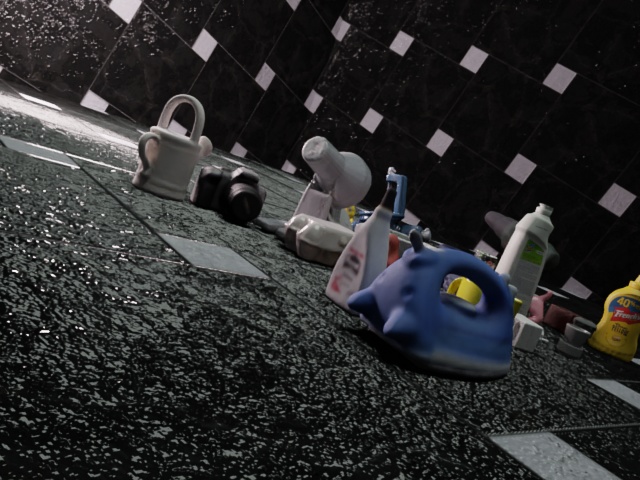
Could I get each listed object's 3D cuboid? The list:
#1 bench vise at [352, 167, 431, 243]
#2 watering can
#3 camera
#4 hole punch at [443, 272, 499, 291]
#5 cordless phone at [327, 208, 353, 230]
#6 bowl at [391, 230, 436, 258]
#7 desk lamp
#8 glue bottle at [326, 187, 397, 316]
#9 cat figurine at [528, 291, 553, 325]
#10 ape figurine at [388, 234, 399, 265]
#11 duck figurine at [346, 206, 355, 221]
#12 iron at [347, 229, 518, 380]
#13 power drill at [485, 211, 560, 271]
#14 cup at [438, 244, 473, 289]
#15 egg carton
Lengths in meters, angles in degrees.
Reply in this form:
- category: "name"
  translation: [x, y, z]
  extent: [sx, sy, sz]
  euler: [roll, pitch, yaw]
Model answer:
- category: "bench vise"
  translation: [0.204, -0.069, 1.512]
  extent: [0.207, 0.220, 0.121]
  euler: [22, 8, 6]
- category: "watering can"
  translation: [-0.276, -0.182, 1.097]
  extent: [0.101, 0.194, 0.173]
  euler: [22, 8, 2]
- category: "camera"
  translation: [-0.168, -0.093, 1.127]
  extent: [0.143, 0.101, 0.136]
  euler: [18, 8, -21]
- category: "hole punch"
  translation: [0.302, 0.094, 1.138]
  extent: [0.101, 0.091, 0.108]
  euler: [19, 8, -16]
- category: "cordless phone"
  translation: [0.053, -0.100, 1.448]
  extent: [0.094, 0.185, 0.148]
  euler: [24, 8, 20]
- category: "bowl"
  translation: [0.195, 0.029, 1.359]
  extent: [0.167, 0.075, 0.167]
  euler: [21, 8, -3]
- category: "desk lamp"
  translation: [-0.002, -0.096, 1.173]
  extent: [0.117, 0.213, 0.204]
  euler: [26, 9, 31]
- category: "glue bottle"
  translation: [0.065, 0.011, 0.768]
  extent: [0.037, 0.173, 0.077]
  euler: [15, 10, -40]
- category: "cat figurine"
  translation: [0.469, 0.118, 1.321]
  extent: [0.127, 0.118, 0.067]
  euler: [24, 8, 19]
- category: "ape figurine"
  translation: [0.119, 0.031, 1.075]
  extent: [0.076, 0.092, 0.077]
  euler: [18, 8, -20]
- category: "duck figurine"
  translation: [0.072, -0.062, 1.606]
  extent: [0.077, 0.086, 0.105]
  euler: [25, 9, 27]
- category: "iron"
  translation: [0.169, 0.080, 0.693]
  extent: [0.259, 0.141, 0.118]
  euler: [16, 9, -33]
- category: "power drill"
  translation: [0.472, 0.053, 1.436]
  extent: [0.076, 0.208, 0.228]
  euler: [14, 10, -42]
- category: "cup"
  translation: [0.298, 0.066, 1.302]
  extent: [0.091, 0.095, 0.118]
  euler: [22, 8, 8]
- category: "egg carton"
  translation: [0.010, 0.004, 1.054]
  extent: [0.151, 0.069, 0.107]
  euler: [15, 10, -38]
